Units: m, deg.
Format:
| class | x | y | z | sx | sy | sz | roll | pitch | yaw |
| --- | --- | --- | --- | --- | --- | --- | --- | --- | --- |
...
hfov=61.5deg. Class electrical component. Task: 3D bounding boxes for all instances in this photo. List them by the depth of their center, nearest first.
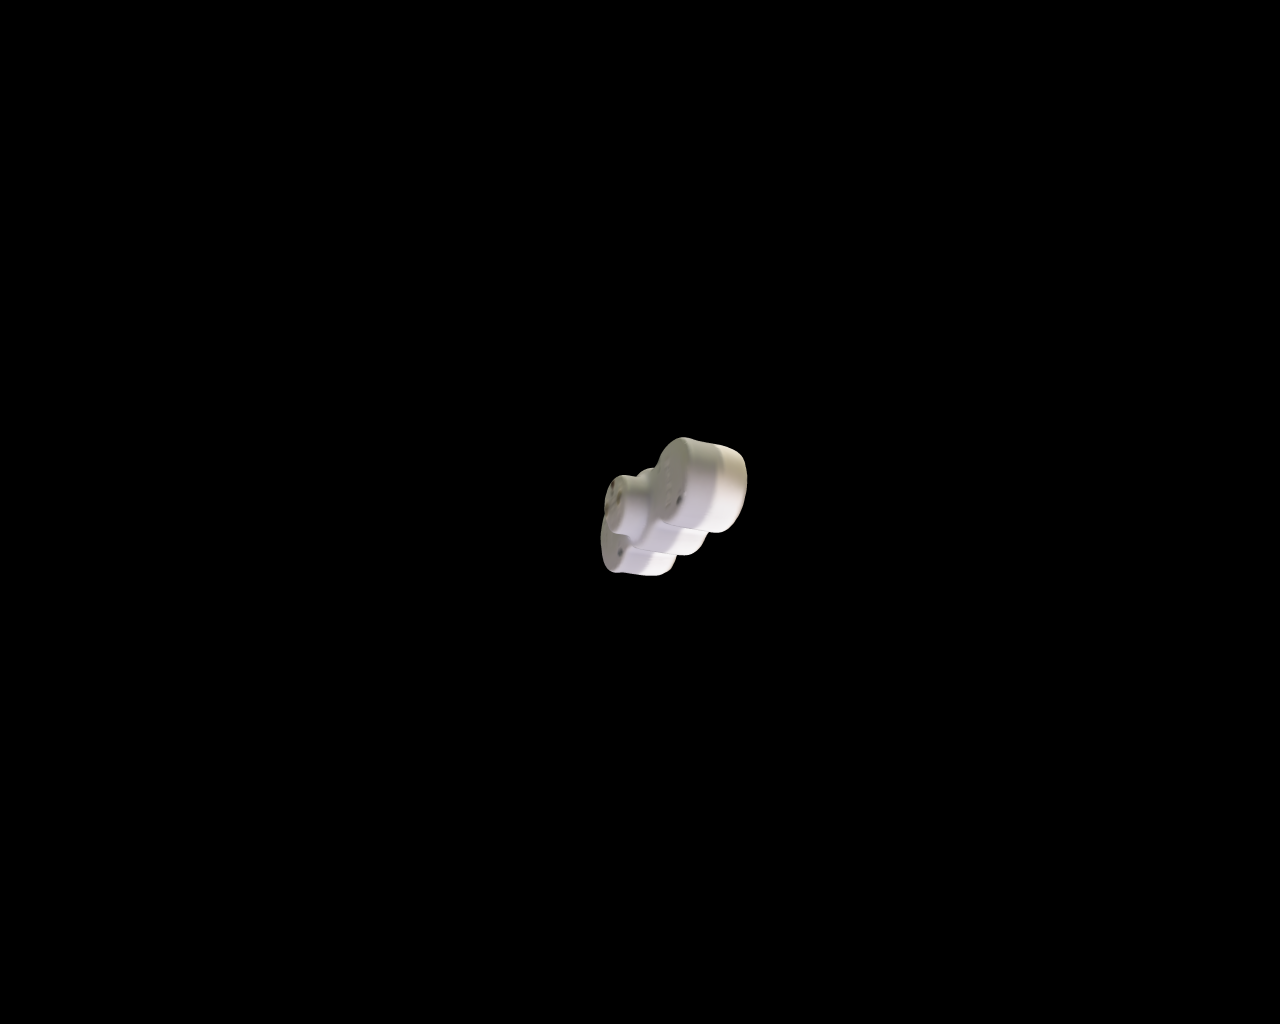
| class | x | y | z | sx | sy | sz | roll | pitch | yaw |
| --- | --- | --- | --- | --- | --- | --- | --- | --- | --- |
| electrical component | 0.001 | -0.003 | 0.650 | 0.074 | 0.052 | 0.138 | 9 | -24 | -22 |
